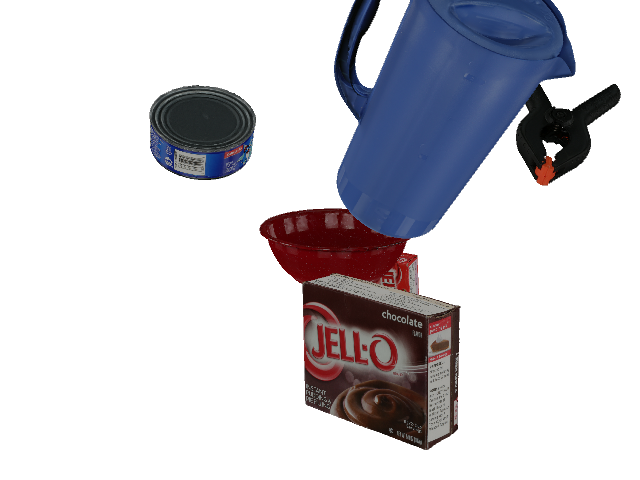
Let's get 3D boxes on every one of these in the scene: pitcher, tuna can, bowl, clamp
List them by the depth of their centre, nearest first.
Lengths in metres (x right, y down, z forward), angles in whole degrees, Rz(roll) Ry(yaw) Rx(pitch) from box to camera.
[{"bbox_3d":[-0.097,-0.088,0.871,0.086,0.034,0.086,5,43,-5],"label":"tuna can"},{"bbox_3d":[0.093,-0.121,0.939,0.144,0.149,0.243,-8,-36,-32],"label":"pitcher"},{"bbox_3d":[0.018,0.012,1.110,0.162,0.055,0.162,0,15,0],"label":"bowl"},{"bbox_3d":[0.247,-0.131,1.157,0.120,0.039,0.171,19,49,18],"label":"clamp"}]

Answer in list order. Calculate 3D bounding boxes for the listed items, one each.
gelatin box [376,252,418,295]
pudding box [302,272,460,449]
[{"bbox_3d":[0.084,0.056,1.331,0.073,0.089,0.030,11,32,29],"label":"gelatin box"},{"bbox_3d":[0.038,0.076,0.703,0.114,0.090,0.039,12,20,41],"label":"pudding box"}]
